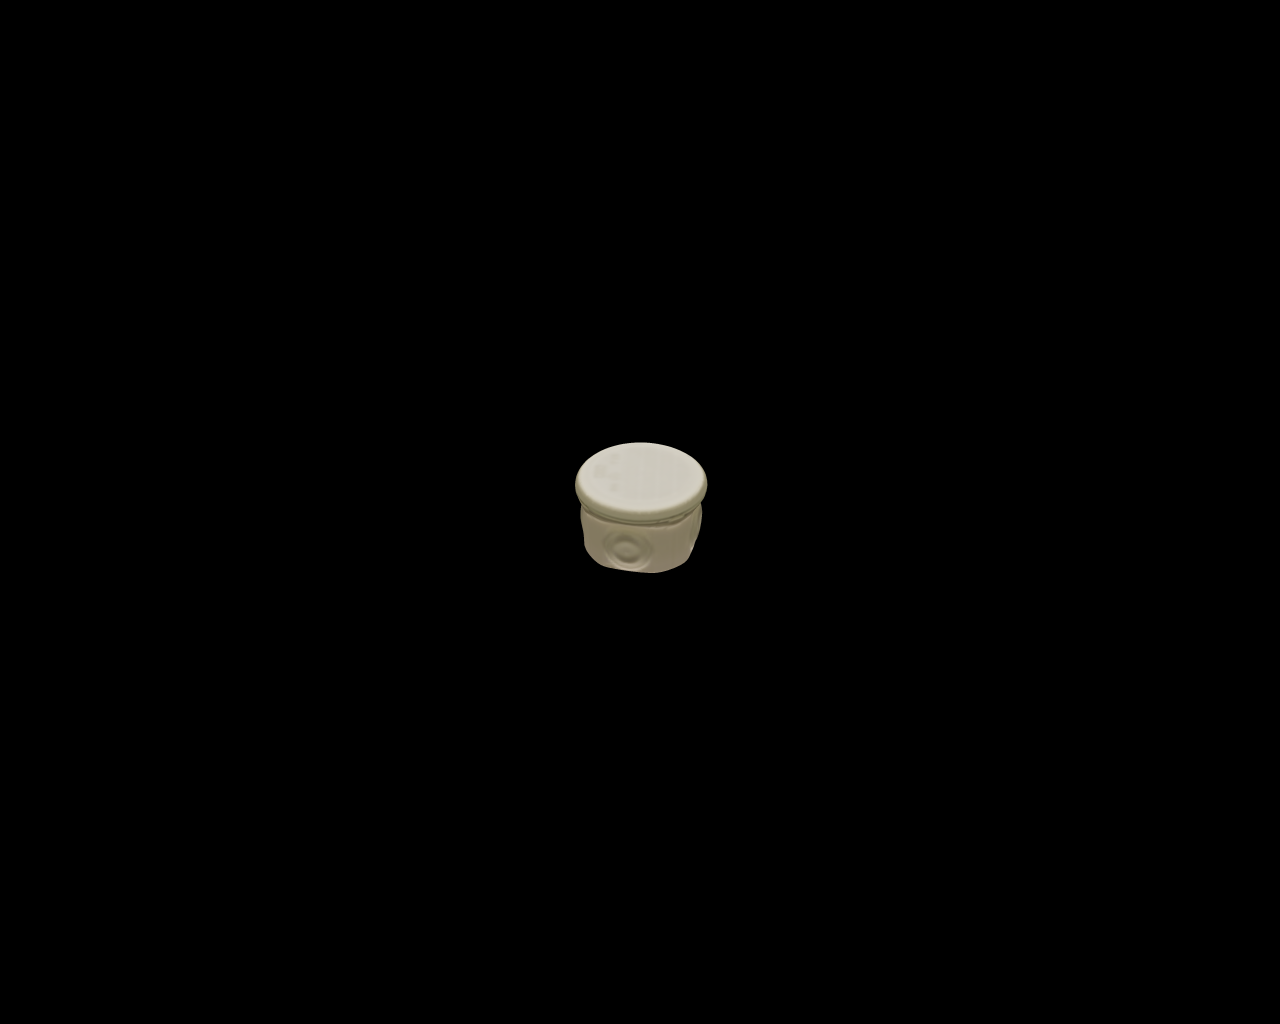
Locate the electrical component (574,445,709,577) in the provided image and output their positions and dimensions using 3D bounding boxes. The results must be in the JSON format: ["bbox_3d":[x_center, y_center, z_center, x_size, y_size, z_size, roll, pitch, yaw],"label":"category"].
[{"bbox_3d":[0.001,-0.003,0.650,0.080,0.050,0.080,0,35,0],"label":"electrical component"}]
